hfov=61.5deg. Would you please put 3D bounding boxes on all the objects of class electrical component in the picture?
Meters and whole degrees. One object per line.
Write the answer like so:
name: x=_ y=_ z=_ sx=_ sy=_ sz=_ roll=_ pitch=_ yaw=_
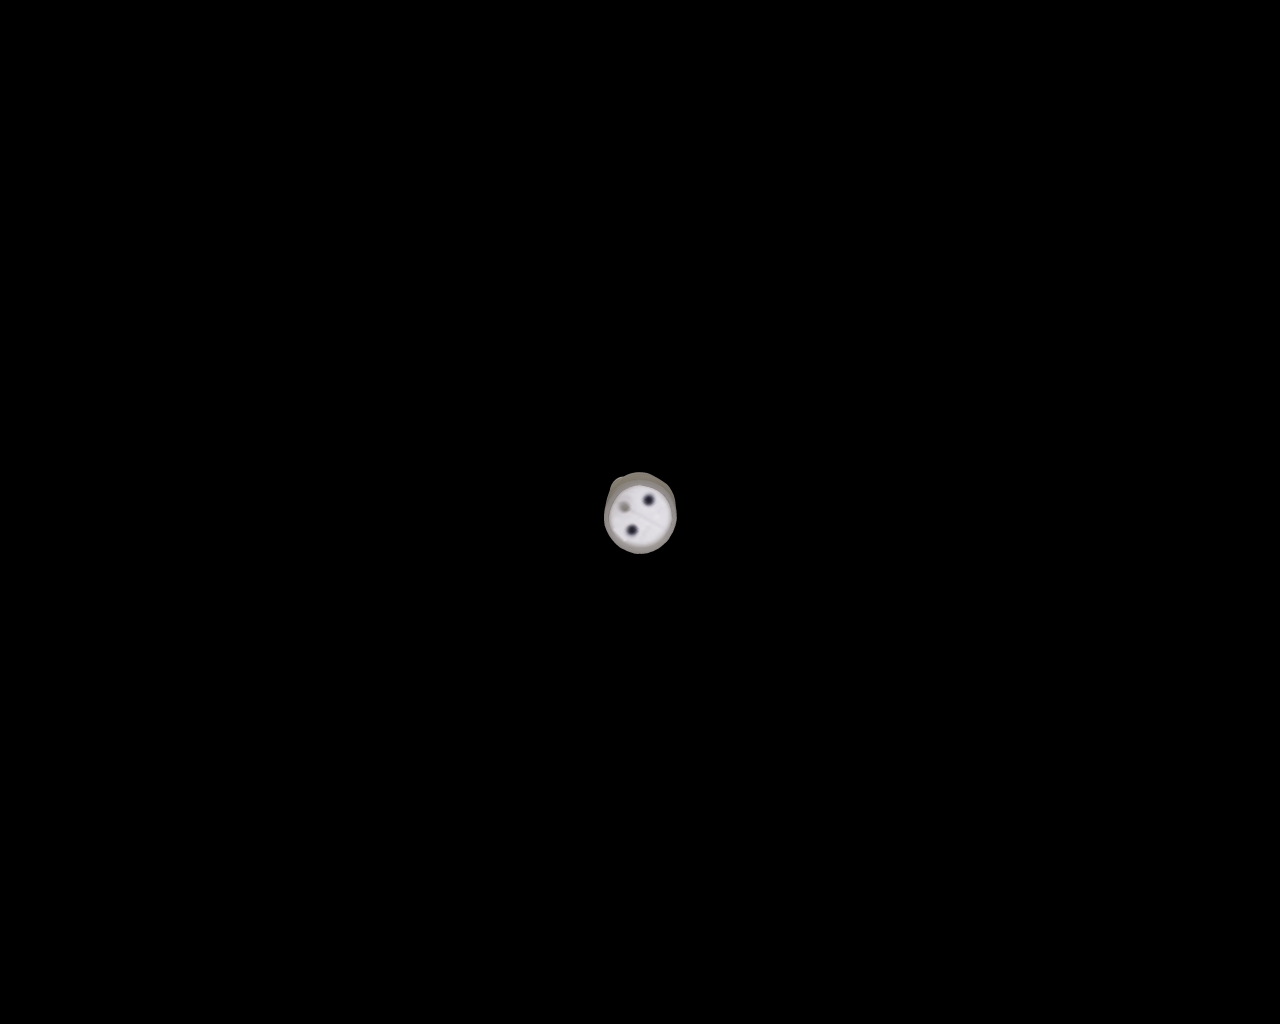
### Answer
electrical component: x=0.001 y=-0.003 z=0.650 sx=0.043 sy=0.043 sz=0.081 roll=0 pitch=9 yaw=0
